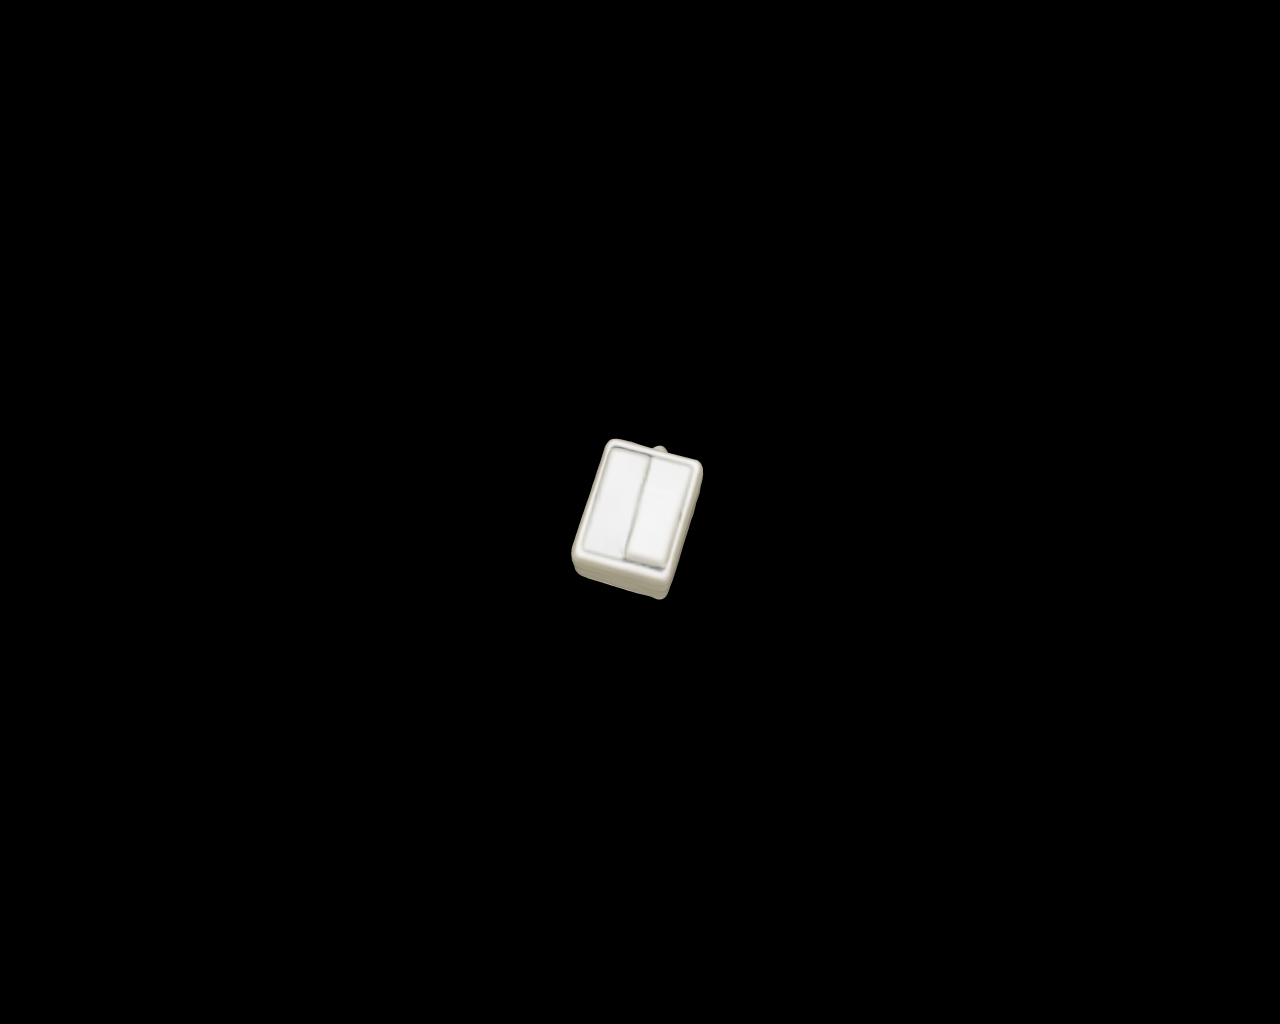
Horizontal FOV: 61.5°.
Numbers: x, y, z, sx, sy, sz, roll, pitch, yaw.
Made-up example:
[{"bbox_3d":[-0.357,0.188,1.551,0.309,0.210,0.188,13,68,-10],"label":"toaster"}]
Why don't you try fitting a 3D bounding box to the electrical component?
[{"bbox_3d":[0.001,-0.003,0.650,0.062,0.096,0.061,17,-15,5],"label":"electrical component"}]
